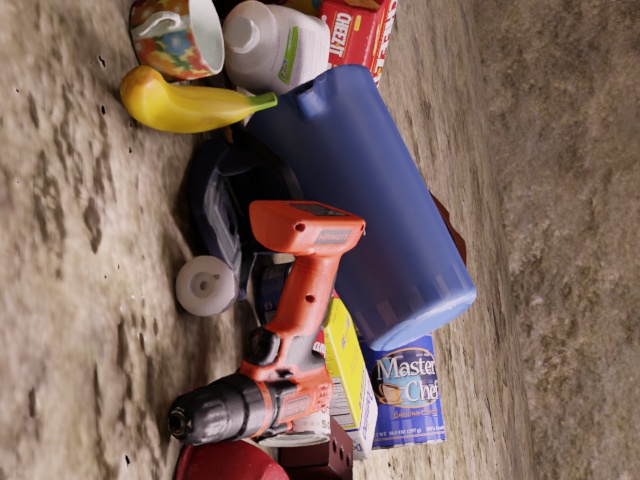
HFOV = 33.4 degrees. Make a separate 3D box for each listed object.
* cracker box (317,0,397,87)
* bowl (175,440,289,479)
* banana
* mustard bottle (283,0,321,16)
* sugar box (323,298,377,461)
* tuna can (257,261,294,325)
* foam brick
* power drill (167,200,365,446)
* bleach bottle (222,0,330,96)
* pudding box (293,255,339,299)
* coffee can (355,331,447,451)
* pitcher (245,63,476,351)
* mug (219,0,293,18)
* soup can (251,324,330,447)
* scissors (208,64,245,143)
[{"bbox_3d":[0.036,-0.220,1.268,0.213,0.072,0.164,-62,167,-64],"label":"cracker box"},{"bbox_3d":[-0.056,0.223,0.829,0.162,0.055,0.162,-10,90,-74],"label":"bowl"},{"bbox_3d":[-0.108,-0.110,0.833,0.037,0.070,0.197,64,24,8],"label":"banana"},{"bbox_3d":[-0.027,-0.307,1.241,0.191,0.058,0.096,52,32,-58],"label":"mustard bottle"},{"bbox_3d":[0.020,0.143,1.152,0.093,0.048,0.176,-72,147,-59],"label":"sugar box"},{"bbox_3d":[-0.031,0.064,1.046,0.086,0.034,0.086,-10,90,-74],"label":"tuna can"},{"bbox_3d":[-0.003,0.207,1.025,0.078,0.051,0.053,56,29,-54],"label":"foam brick"},{"bbox_3d":[-0.038,0.064,0.831,0.184,0.057,0.188,-5,114,-58],"label":"power drill"},{"bbox_3d":[-0.046,-0.188,1.031,0.250,0.068,0.102,-7,103,-80],"label":"bleach bottle"},{"bbox_3d":[-0.007,0.001,1.059,0.113,0.039,0.090,57,7,15],"label":"pudding box"},{"bbox_3d":[0.091,0.176,1.269,0.102,0.103,0.140,25,56,-70],"label":"coffee can"},{"bbox_3d":[0.042,-0.025,0.976,0.148,0.145,0.243,-13,70,-44],"label":"pitcher"},{"bbox_3d":[-0.072,-0.266,1.030,0.117,0.093,0.081,-23,99,-49],"label":"mug"},{"bbox_3d":[-0.027,0.131,0.962,0.068,0.069,0.102,42,41,-65],"label":"soup can"},{"bbox_3d":[-0.073,-0.075,1.014,0.096,0.016,0.202,-80,157,-55],"label":"scissors"}]
